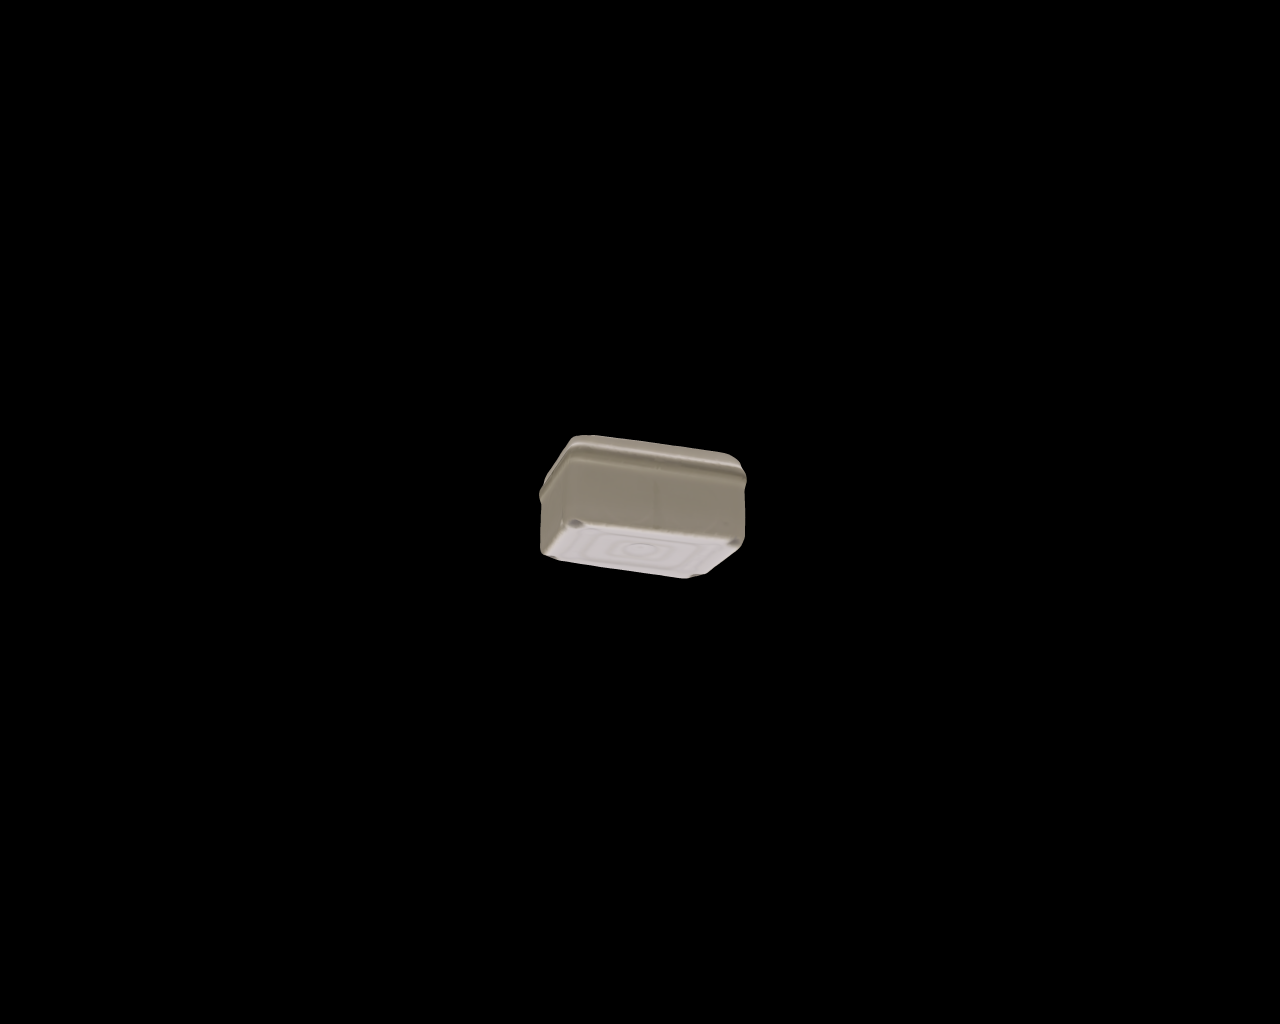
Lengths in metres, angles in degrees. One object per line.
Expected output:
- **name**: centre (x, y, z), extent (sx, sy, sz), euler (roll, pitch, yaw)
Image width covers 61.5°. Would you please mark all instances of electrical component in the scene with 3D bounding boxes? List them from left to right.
- **electrical component**: centre (0.001, -0.003, 0.650), extent (0.113, 0.057, 0.078), euler (8, -23, -18)
